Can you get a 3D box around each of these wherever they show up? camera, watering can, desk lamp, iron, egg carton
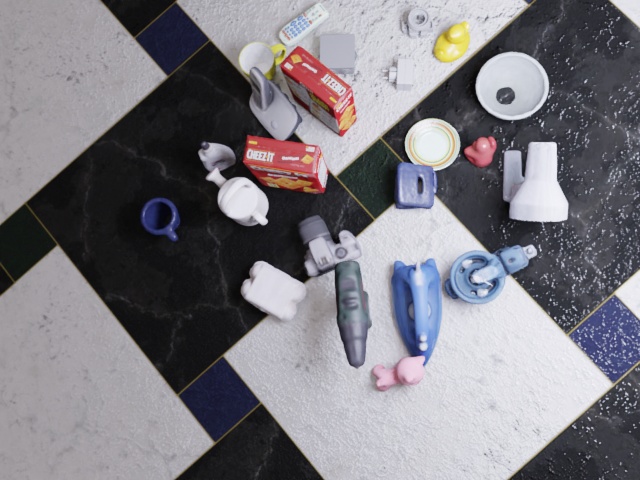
[{"bbox_3d":[0.013,0.005,1.365,0.143,0.101,0.137,-25,81,2],"label":"camera"},{"bbox_3d":[-0.196,-0.099,1.351,0.172,0.194,0.101,20,85,8],"label":"watering can"},{"bbox_3d":[0.475,-0.126,1.279,0.118,0.213,0.203,1,83,6],"label":"desk lamp"},{"bbox_3d":[0.228,0.168,1.304,0.118,0.141,0.258,-5,83,5],"label":"iron"},{"bbox_3d":[-0.112,0.125,1.379,0.150,0.069,0.107,28,86,8],"label":"egg carton"}]

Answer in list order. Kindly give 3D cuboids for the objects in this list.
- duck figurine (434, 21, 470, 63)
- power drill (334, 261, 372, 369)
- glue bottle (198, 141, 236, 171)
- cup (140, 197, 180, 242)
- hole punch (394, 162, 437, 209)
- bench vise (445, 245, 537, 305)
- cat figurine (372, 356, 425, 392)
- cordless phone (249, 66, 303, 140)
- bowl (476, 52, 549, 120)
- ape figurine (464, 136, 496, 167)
[{"bbox_3d":[0.327,-0.491,1.402,0.104,0.086,0.077,-45,81,-1],"label":"duck figurine"},{"bbox_3d":[0.076,0.164,1.285,0.075,0.208,0.230,-8,82,5],"label":"power drill"},{"bbox_3d":[-0.258,-0.208,1.381,0.078,0.173,0.037,-25,81,2],"label":"glue bottle"},{"bbox_3d":[-0.375,-0.042,1.412,0.091,0.095,0.117,-37,81,0],"label":"cup"},{"bbox_3d":[0.228,-0.130,1.365,0.101,0.091,0.109,0,83,6],"label":"hole punch"},{"bbox_3d":[0.376,0.056,1.263,0.207,0.220,0.121,-44,81,-1],"label":"bench vise"},{"bbox_3d":[0.183,0.307,1.303,0.127,0.118,0.067,-20,81,3],"label":"cat figurine"},{"bbox_3d":[-0.117,-0.329,1.376,0.094,0.185,0.147,-42,81,0],"label":"cordless phone"},{"bbox_3d":[0.456,-0.360,1.379,0.167,0.075,0.167,-1,83,6],"label":"bowl"},{"bbox_3d":[0.384,-0.217,1.360,0.077,0.092,0.076,-4,83,5],"label":"ape figurine"}]
